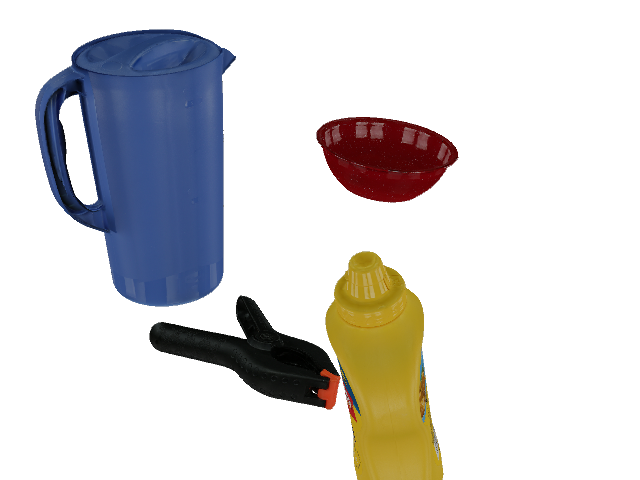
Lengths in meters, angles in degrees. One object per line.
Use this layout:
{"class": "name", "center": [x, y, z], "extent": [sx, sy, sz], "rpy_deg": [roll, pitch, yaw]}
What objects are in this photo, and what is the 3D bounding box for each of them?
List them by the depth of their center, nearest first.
{"class": "mustard bottle", "center": [0.039, 0.083, 0.653], "extent": [0.058, 0.191, 0.096], "rpy_deg": [-8, 40, 3]}
{"class": "clamp", "center": [-0.048, 0.093, 0.918], "extent": [0.172, 0.039, 0.120], "rpy_deg": [22, 31, 26]}
{"class": "pitcher", "center": [-0.159, -0.062, 0.983], "extent": [0.149, 0.243, 0.145], "rpy_deg": [5, 28, 10]}
{"class": "bowl", "center": [0.072, -0.087, 1.210], "extent": [0.162, 0.055, 0.162], "rpy_deg": [6, 27, -3]}
